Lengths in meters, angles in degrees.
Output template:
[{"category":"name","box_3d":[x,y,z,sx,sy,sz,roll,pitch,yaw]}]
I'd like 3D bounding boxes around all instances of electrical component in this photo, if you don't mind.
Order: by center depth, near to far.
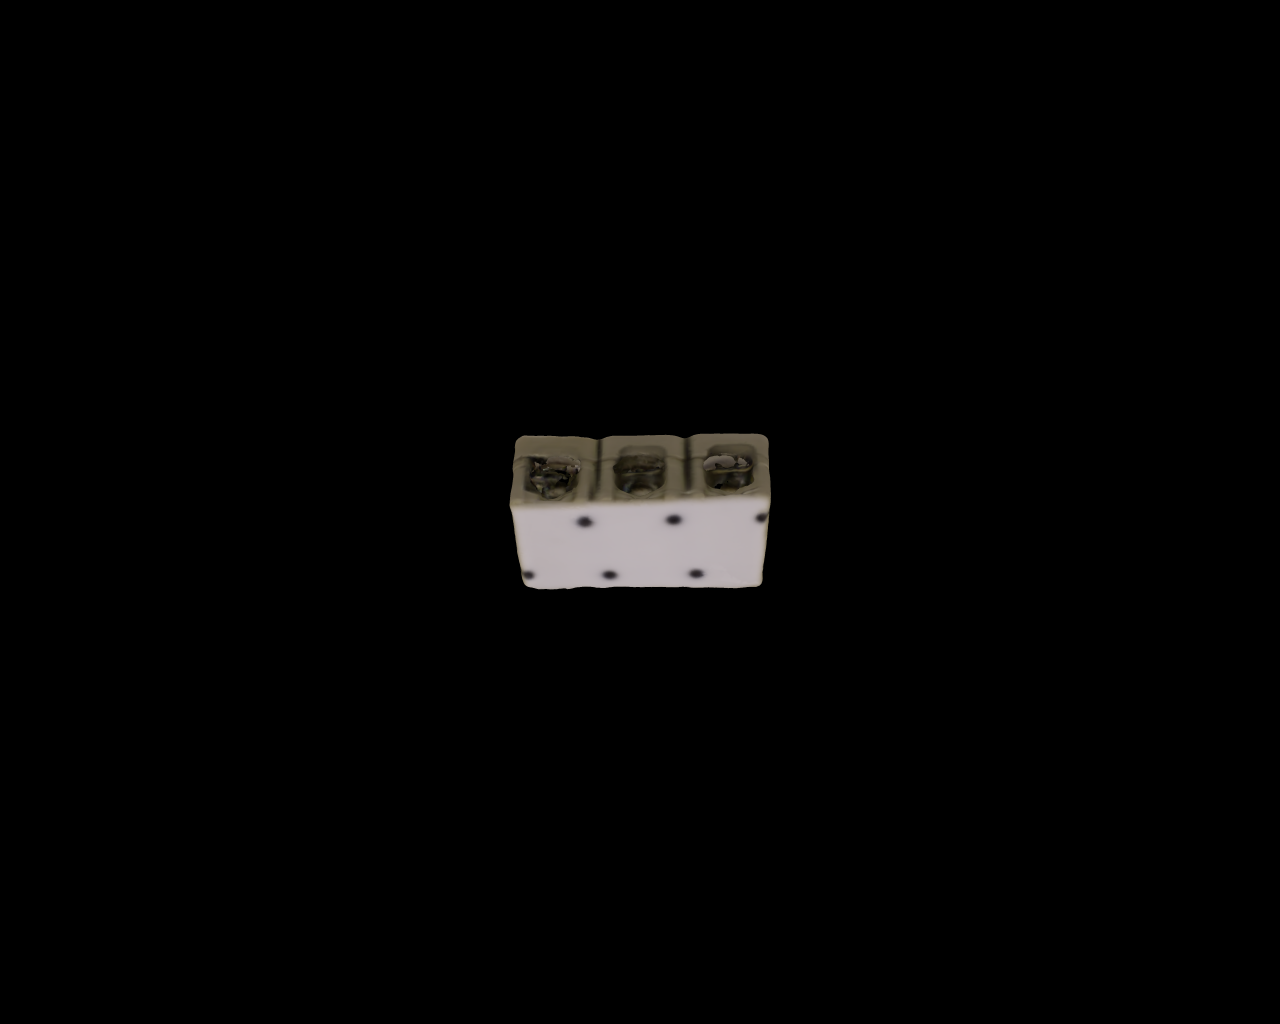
[{"category":"electrical component","box_3d":[0.001,-0.003,0.650,0.150,0.062,0.089,0,-39,0]}]
